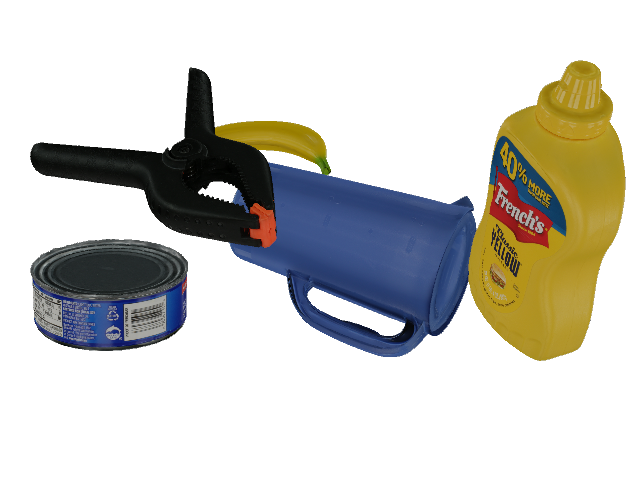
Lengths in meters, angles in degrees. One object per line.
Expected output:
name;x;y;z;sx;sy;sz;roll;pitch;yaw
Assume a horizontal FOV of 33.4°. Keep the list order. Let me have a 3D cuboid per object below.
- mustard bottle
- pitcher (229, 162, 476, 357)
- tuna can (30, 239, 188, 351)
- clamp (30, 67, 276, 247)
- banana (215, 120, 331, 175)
mustard bottle;0.137;-0.023;0.637;0.058;0.192;0.096;-13;46;-18
pitcher;0.027;0.009;1.089;0.243;0.145;0.149;17;23;21
tuna can;-0.117;0.029;0.594;0.086;0.034;0.086;2;20;-1
clamp;-0.097;-0.062;0.811;0.210;0.036;0.164;29;53;33
banana;-0.075;-0.121;1.320;0.198;0.037;0.069;6;39;16
